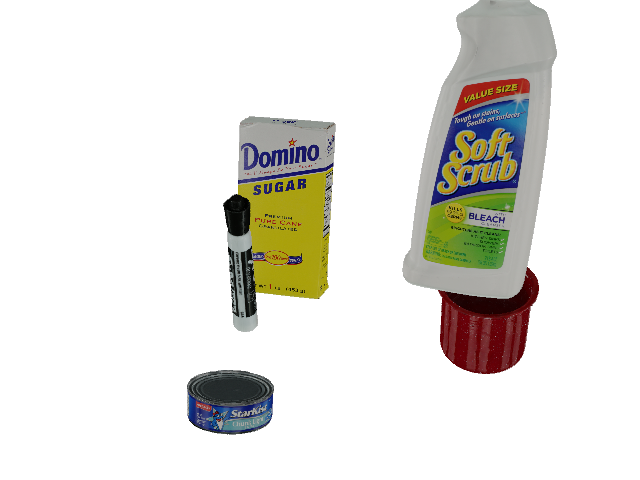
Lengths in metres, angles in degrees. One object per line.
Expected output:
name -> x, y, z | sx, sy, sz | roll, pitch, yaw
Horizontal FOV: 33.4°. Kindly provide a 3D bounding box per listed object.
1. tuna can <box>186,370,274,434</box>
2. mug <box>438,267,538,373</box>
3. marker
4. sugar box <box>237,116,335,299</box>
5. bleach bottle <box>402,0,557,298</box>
tuna can -> -0.089, 0.159, 1.052 | 0.086, 0.034, 0.086 | 3, 14, -1
mug -> 0.153, 0.063, 1.013 | 0.093, 0.081, 0.117 | -7, 39, -5
marker -> -0.058, 0.017, 0.775 | 0.020, 0.121, 0.020 | -1, 40, 0
sugar box -> -0.037, -0.034, 1.081 | 0.093, 0.176, 0.048 | 5, 16, 12
bleach bottle -> 0.124, -0.083, 0.828 | 0.103, 0.251, 0.068 | 9, 23, 16
